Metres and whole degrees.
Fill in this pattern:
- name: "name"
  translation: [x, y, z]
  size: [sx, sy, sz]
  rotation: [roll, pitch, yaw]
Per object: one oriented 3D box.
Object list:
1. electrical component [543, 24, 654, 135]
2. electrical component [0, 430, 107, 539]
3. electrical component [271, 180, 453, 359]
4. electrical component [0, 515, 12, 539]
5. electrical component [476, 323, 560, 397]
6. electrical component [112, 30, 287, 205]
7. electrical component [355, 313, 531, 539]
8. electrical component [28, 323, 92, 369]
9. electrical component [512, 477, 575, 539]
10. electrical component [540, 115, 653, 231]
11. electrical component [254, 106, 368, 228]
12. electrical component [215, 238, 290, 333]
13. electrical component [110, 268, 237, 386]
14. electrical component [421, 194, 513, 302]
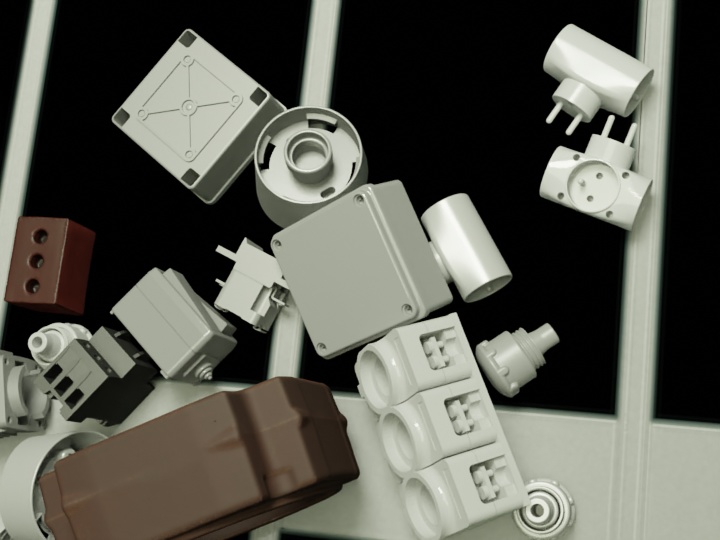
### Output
- name: "electrical component"
  translation: [0.181, -0.145, 0.862]
  size: [0.077, 0.043, 0.079]
  rotation: [35, 89, 19]
- name: "electrical component"
  translation: [-0.243, 0.180, 0.878]
  size: [0.064, 0.099, 0.099]
  rotation: [-4, 77, 20]
- name: "electrical component"
  translation: [0.000, 0.000, 0.842]
  size: [0.109, 0.056, 0.108]
  rotation: [-26, 86, 35]
- name: "electrical component"
  translation: [-0.320, 0.230, 0.895]
  size: [0.051, 0.080, 0.080]
  rotation: [25, 85, 12]
- name: "electrical component"
  translation: [0.124, 0.065, 0.832]
  size: [0.062, 0.048, 0.048]
  rotation: [-33, 72, -1]
- name: "electrical component"
  translation: [-0.139, -0.133, 0.936]
  size: [0.109, 0.056, 0.108]
  rotation: [40, 90, 19]
- name: "electrical component"
  translation: [0.054, 0.121, 0.805]
  size: [0.062, 0.089, 0.150]
  rotation: [-12, 72, -27]
- name: "electrical component"
  translation: [-0.261, 0.066, 0.922]
  size: [0.048, 0.062, 0.048]
  rotation: [-3, 78, 14]
- name: "electrical component"
  translation: [0.134, 0.177, 0.795]
  size: [0.048, 0.062, 0.048]
  rotation: [-3, 78, 14]
- name: "electrical component"
  translation: [0.192, -0.081, 0.842]
  size: [0.077, 0.044, 0.079]
  rotation: [23, 96, 18]
- name: "electrical component"
  translation: [-0.043, -0.087, 0.910]
  size: [0.099, 0.064, 0.099]
  rotation: [-1, 71, 2]
- name: "electrical component"
  translation: [-0.085, 0.014, 0.899]
  size: [0.081, 0.042, 0.063]
  rotation: [27, 87, 19]
- name: "electrical component"
  translation: [-0.147, 0.050, 0.896]
  size: [0.061, 0.062, 0.096]
  rotation: [-45, 72, 2]
- name: "electrical component"
  translation: [0.069, -0.009, 0.862]
  size: [0.079, 0.044, 0.077]
  rotation: [-29, 72, 7]
